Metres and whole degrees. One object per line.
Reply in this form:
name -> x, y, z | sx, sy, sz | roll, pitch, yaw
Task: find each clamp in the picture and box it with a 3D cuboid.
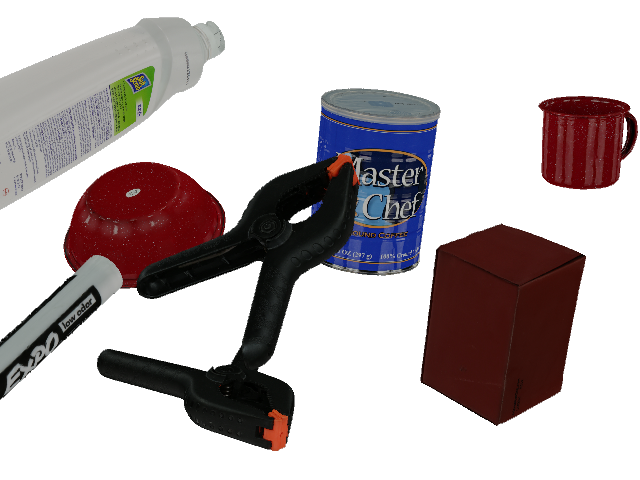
clamp -> -0.043, 0.002, 0.731 | 0.120, 0.171, 0.039 | 24, -32, 25
clamp -> -0.077, 0.126, 0.933 | 0.164, 0.036, 0.210 | -7, 18, -37

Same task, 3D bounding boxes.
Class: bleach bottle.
bleach bottle -> -0.186, -0.110, 0.857 | 0.250, 0.068, 0.103 | -31, -25, -26

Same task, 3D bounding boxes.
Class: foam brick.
foam brick -> 0.087, 0.039, 0.517 | 0.052, 0.078, 0.051 | -18, 33, -39

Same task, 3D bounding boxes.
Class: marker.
marker -> -0.127, 0.048, 0.442 | 0.020, 0.020, 0.121 | 0, 35, 40

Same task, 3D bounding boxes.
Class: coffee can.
coffee can -> 0.045, -0.053, 0.934 | 0.103, 0.140, 0.103 | 5, 20, -2

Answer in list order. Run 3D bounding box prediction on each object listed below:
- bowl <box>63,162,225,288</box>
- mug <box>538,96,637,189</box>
bowl -> -0.176, -0.027, 1.034 | 0.162, 0.055, 0.162 | -5, 41, 4
mug -> 0.287, -0.105, 1.134 | 0.117, 0.081, 0.093 | -12, 22, -25
